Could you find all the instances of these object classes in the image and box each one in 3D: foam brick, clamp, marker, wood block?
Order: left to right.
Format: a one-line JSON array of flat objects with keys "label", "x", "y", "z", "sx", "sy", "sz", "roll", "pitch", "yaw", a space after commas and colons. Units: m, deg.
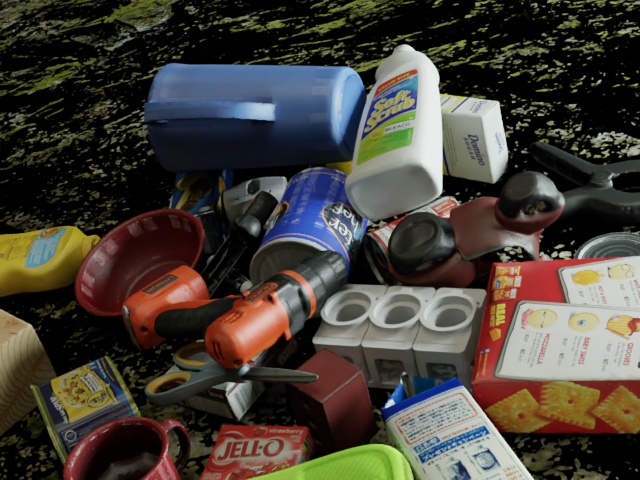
[{"label": "wood block", "x": -0.386, "y": 0.121, "z": 1.152, "sx": 0.206, "sy": 0.090, "sz": 0.090, "roll": 17, "pitch": 46, "yaw": 40}, {"label": "marker", "x": -0.091, "y": 0.047, "z": 1.193, "sx": 0.020, "sy": 0.020, "sz": 0.121, "roll": -31, "pitch": 36, "yaw": -21}, {"label": "clamp", "x": -0.090, "y": 0.000, "z": 1.185, "sx": 0.120, "sy": 0.039, "sz": 0.171, "roll": -46, "pitch": 5, "yaw": 21}, {"label": "foam brick", "x": 0.010, "y": 0.147, "z": 0.946, "sx": 0.051, "sy": 0.078, "sz": 0.053, "roll": -34, "pitch": 37, "yaw": -27}, {"label": "clamp", "x": 0.295, "y": -0.048, "z": 1.144, "sx": 0.210, "sy": 0.036, "sz": 0.164, "roll": 9, "pitch": 42, "yaw": 33}]

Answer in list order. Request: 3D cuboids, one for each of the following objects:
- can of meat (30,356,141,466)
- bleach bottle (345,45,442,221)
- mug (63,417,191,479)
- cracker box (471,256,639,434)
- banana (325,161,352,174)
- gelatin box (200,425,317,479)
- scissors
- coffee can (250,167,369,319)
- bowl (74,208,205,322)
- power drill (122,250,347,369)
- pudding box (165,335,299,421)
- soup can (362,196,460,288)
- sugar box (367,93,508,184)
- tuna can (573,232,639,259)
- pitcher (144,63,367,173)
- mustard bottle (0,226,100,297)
[{"label": "can of meat", "x": -0.227, "y": 0.166, "z": 1.044, "sx": 0.083, "sy": 0.057, "sz": 0.102, "roll": -24, "pitch": 34, "yaw": -16}, {"label": "bleach bottle", "x": 0.085, "y": -0.135, "z": 1.196, "sx": 0.103, "sy": 0.068, "sz": 0.250, "roll": -19, "pitch": 39, "yaw": 21}, {"label": "mug", "x": -0.156, "y": 0.207, "z": 0.927, "sx": 0.093, "sy": 0.081, "sz": 0.117, "roll": 12, "pitch": 43, "yaw": 36}, {"label": "cracker box", "x": 0.250, "y": 0.090, "z": 0.929, "sx": 0.214, "sy": 0.072, "sz": 0.164, "roll": -3, "pitch": 36, "yaw": 19}, {"label": "banana", "x": 0.030, "y": -0.081, "z": 1.285, "sx": 0.037, "sy": 0.069, "sz": 0.198, "roll": -35, "pitch": 40, "yaw": 8}, {"label": "gelatin box", "x": -0.056, "y": 0.198, "z": 0.932, "sx": 0.089, "sy": 0.030, "sz": 0.073, "roll": -3, "pitch": 43, "yaw": 26}, {"label": "scissors", "x": -0.091, "y": 0.130, "z": 0.963, "sx": 0.096, "sy": 0.016, "sz": 0.202, "roll": -36, "pitch": 24, "yaw": -25}, {"label": "coffee can", "x": -0.008, "y": 0.001, "z": 1.145, "sx": 0.103, "sy": 0.103, "sz": 0.140, "roll": -4, "pitch": 35, "yaw": 19}, {"label": "bowl", "x": -0.192, "y": 0.040, "z": 1.200, "sx": 0.162, "sy": 0.055, "sz": 0.162, "roll": -16, "pitch": 41, "yaw": 14}, {"label": "power drill", "x": -0.086, "y": 0.059, "z": 1.037, "sx": 0.188, "sy": 0.057, "sz": 0.184, "roll": -3, "pitch": 21, "yaw": 42}, {"label": "pudding box", "x": -0.088, "y": 0.122, "z": 1.063, "sx": 0.090, "sy": 0.039, "sz": 0.113, "roll": 7, "pitch": 38, "yaw": 36}, {"label": "soup can", "x": 0.105, "y": 0.003, "z": 1.124, "sx": 0.102, "sy": 0.068, "sz": 0.069, "roll": -26, "pitch": 34, "yaw": -14}, {"label": "sugar box", "x": 0.137, "y": -0.128, "z": 1.281, "sx": 0.176, "sy": 0.093, "sz": 0.048, "roll": 13, "pitch": 43, "yaw": 36}, {"label": "tuna can", "x": 0.289, "y": 0.030, "z": 1.034, "sx": 0.086, "sy": 0.034, "sz": 0.086, "roll": -12, "pitch": 33, "yaw": 8}, {"label": "pitcher", "x": -0.076, "y": -0.144, "z": 1.243, "sx": 0.243, "sy": 0.145, "sz": 0.149, "roll": 1, "pitch": 46, "yaw": 23}, {"label": "mustard bottle", "x": -0.339, "y": 0.024, "z": 1.301, "sx": 0.192, "sy": 0.058, "sz": 0.096, "roll": -9, "pitch": 34, "yaw": 13}]
